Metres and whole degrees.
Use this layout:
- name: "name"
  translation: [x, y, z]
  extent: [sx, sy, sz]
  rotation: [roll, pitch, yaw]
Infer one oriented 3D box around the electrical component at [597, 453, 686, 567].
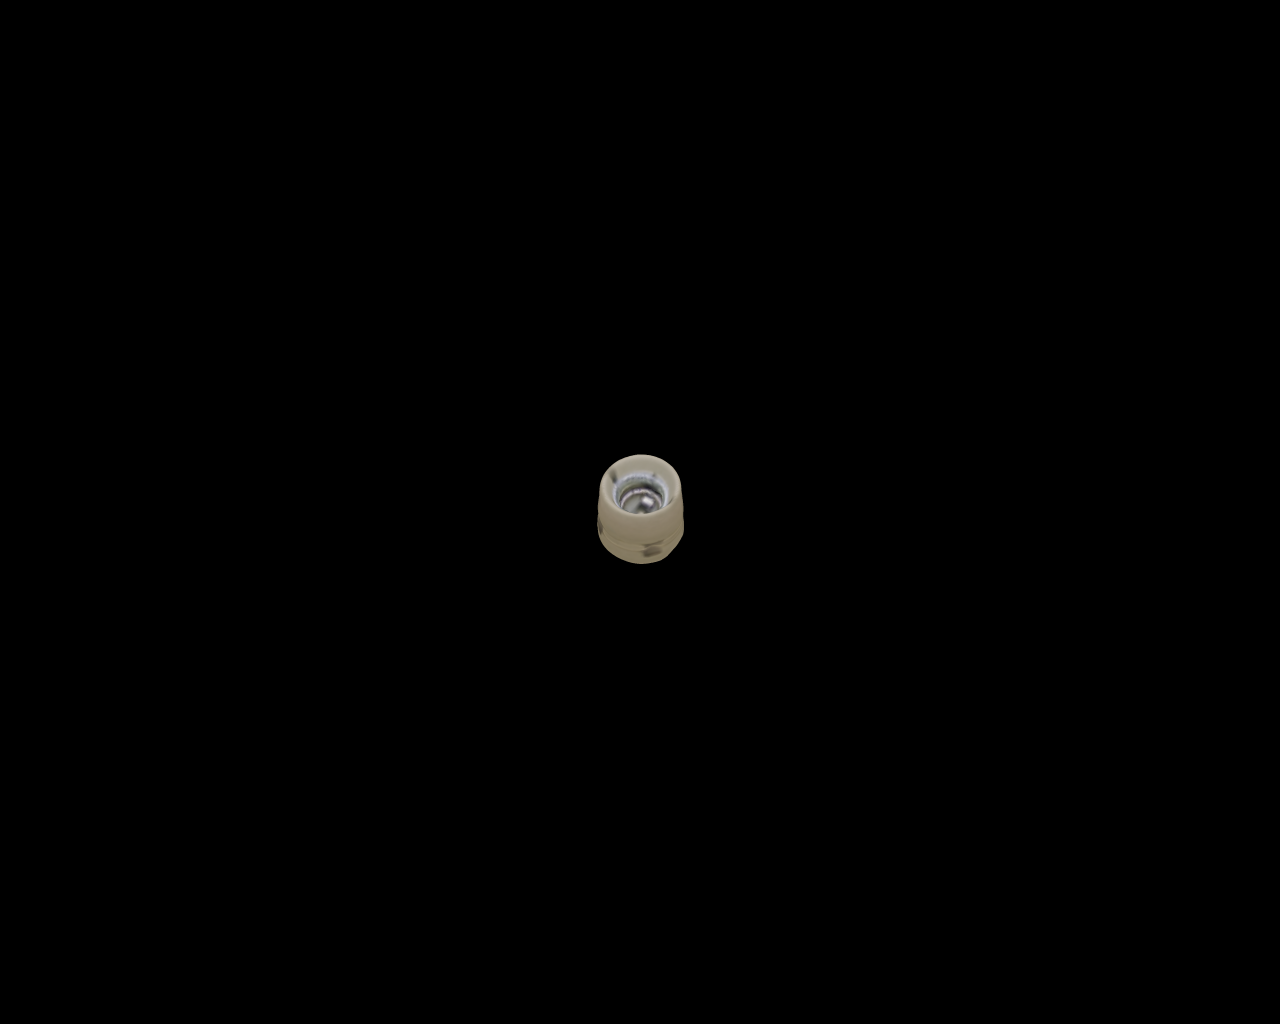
- name: "electrical component"
  translation: [0.001, -0.003, 0.650]
  extent: [0.055, 0.055, 0.047]
  rotation: [0, -36, 0]
